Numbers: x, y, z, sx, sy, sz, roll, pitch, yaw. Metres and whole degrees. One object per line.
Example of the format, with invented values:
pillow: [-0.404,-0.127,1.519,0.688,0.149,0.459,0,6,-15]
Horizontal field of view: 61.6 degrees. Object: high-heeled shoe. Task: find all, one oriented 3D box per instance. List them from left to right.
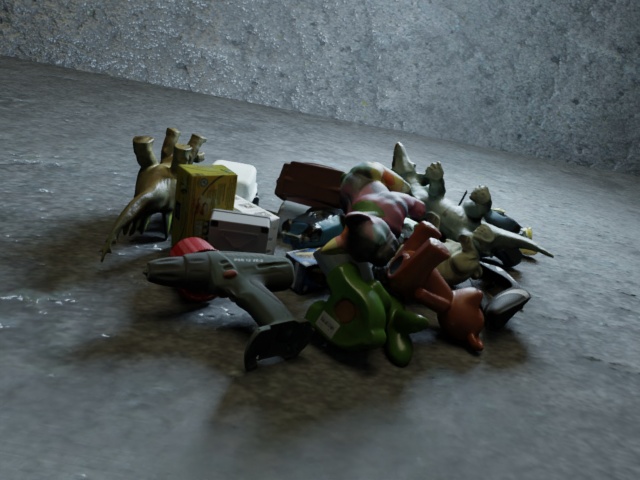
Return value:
high-heeled shoe: [0.317,0.086,1.016,0.145,0.086,0.248,45,16,23]

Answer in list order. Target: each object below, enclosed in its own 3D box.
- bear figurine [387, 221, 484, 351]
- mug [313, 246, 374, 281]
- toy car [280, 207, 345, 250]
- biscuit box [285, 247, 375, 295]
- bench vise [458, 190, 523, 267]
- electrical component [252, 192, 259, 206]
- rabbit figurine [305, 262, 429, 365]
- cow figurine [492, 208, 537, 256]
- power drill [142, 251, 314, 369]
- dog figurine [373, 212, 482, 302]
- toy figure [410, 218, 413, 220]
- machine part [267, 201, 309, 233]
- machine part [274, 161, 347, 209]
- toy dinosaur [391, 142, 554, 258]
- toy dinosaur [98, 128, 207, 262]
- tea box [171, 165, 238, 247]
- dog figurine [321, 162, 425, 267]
bear figurine: [0.212,0.082,0.886,0.196,0.132,0.120,34,20,-8]
mug: [0.054,0.046,0.944,0.109,0.107,0.081,-23,-6,-43]
toy car: [-0.002,-0.003,1.088,0.109,0.102,0.161,12,27,36]
biscuit box: [0.024,0.048,1.030,0.202,0.062,0.059,-11,31,-42]
bench vise: [0.373,-0.033,1.268,0.223,0.129,0.241,29,9,-34]
electrical component: [-0.212,-0.093,1.280,0.134,0.058,0.115,-11,32,-43]
rabbit figurine: [0.090,0.112,0.838,0.159,0.121,0.170,30,14,31]
cow figurine: [0.488,-0.023,1.390,0.168,0.098,0.068,23,18,28]
power drill: [-0.120,0.091,0.789,0.232,0.085,0.208,-3,31,-37]
dog figurine: [0.195,0.070,0.999,0.172,0.190,0.121,33,-18,12]
toy figure: [0.215,-0.063,1.411,0.154,0.064,0.058,-22,75,-47]
machine part: [-0.008,-0.032,1.196,0.243,0.079,0.079,16,22,12]
machine part: [0.014,-0.106,1.230,0.202,0.087,0.201,16,-7,21]
toy dinosaur: [0.266,-0.045,1.092,0.405,0.131,0.192,41,-6,22]
toy dinosaur: [-0.315,-0.104,1.063,0.105,0.198,0.471,14,21,4]
tea box: [-0.222,-0.055,1.025,0.098,0.169,0.068,-5,26,-39]
dog figurine: [0.068,-0.042,0.869,0.192,0.108,0.219,49,32,17]
